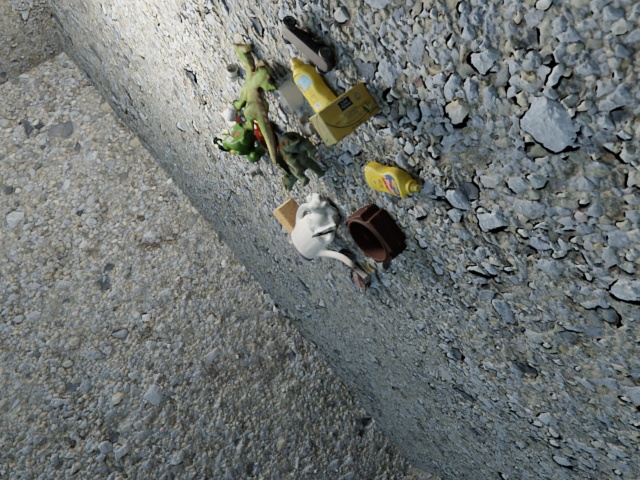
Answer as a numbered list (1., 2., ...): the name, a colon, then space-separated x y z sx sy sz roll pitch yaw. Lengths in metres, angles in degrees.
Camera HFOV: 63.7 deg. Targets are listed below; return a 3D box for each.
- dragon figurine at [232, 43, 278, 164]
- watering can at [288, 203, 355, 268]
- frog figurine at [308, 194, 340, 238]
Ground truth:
1. dragon figurine: -0.198 -0.478 1.721 0.123 0.414 0.239 -22 -13 -23
2. watering can: -0.009 0.014 2.151 0.105 0.351 0.220 -14 -25 -48
3. frog figurine: 0.006 -0.102 2.033 0.136 0.160 0.123 -25 -11 42
